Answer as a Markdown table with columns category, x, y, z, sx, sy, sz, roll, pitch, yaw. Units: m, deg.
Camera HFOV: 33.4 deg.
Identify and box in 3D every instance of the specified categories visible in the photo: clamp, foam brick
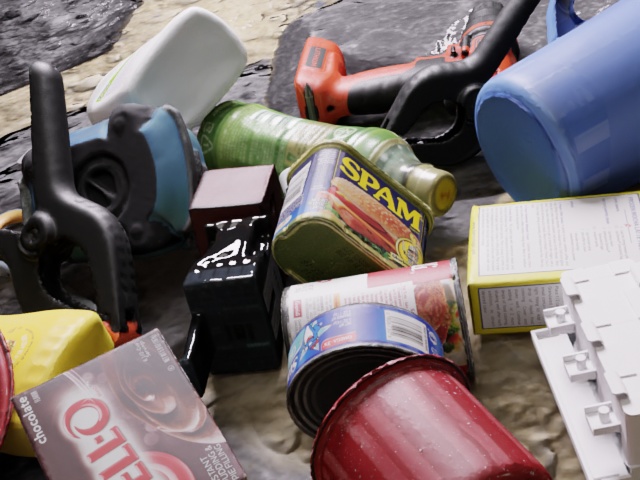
| category | x | y | z | sx | sy | sz | roll | pitch | yaw |
| --- | --- | --- | --- | --- | --- | --- | --- | --- | --- |
| clamp | 0.126 | -0.101 | 0.815 | 0.171 | 0.120 | 0.039 | -35 | 11 | 6 |
| foam brick | -0.052 | -0.004 | 0.729 | 0.051 | 0.078 | 0.053 | -4 | 34 | 11 |
| clamp | -0.184 | -0.013 | 0.734 | 0.210 | 0.165 | 0.036 | 41 | 13 | 25 |

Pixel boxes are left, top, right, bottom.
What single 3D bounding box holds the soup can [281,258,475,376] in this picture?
| category | x | y | z | sx | sy | sz | roll | pitch | yaw |
| --- | --- | --- | --- | --- | --- | --- | --- | --- | --- |
| soup can | 0.034 | 0.052 | 0.617 | 0.102 | 0.068 | 0.068 | -10 | 32 | 7 |

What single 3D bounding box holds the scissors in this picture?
| category | x | y | z | sx | sy | sz | roll | pitch | yaw |
| --- | --- | --- | --- | --- | --- | --- | --- | --- | --- |
| scissors | -0.217 | 0.013 | 0.823 | 0.202 | 0.016 | 0.096 | 9 | 39 | 32 |

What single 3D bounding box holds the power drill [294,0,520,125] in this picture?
| category | x | y | z | sx | sy | sz | roll | pitch | yaw |
| --- | --- | --- | --- | --- | --- | --- | --- | --- | --- |
| power drill | 0.078 | -0.152 | 0.926 | 0.188 | 0.057 | 0.184 | -5 | 33 | 13 |

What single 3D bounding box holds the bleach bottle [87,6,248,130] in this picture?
| category | x | y | z | sx | sy | sz | roll | pitch | yaw |
| --- | --- | --- | --- | --- | --- | --- | --- | --- | --- |
| bleach bottle | -0.148 | -0.135 | 0.925 | 0.102 | 0.068 | 0.251 | -52 | 20 | -11 |

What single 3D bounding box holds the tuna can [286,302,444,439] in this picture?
| category | x | y | z | sx | sy | sz | roll | pitch | yaw |
| --- | --- | --- | --- | --- | --- | --- | --- | --- | --- |
| tuna can | 0.025 | 0.073 | 0.566 | 0.086 | 0.086 | 0.033 | -9 | 42 | 8 |

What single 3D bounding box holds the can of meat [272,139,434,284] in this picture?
| category | x | y | z | sx | sy | sz | roll | pitch | yaw |
| --- | --- | --- | --- | --- | --- | --- | --- | --- | --- |
| can of meat | 0.021 | -0.002 | 0.679 | 0.058 | 0.102 | 0.084 | -42 | 20 | 33 |

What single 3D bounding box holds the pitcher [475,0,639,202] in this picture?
| category | x | y | z | sx | sy | sz | roll | pitch | yaw |
| --- | --- | --- | --- | --- | --- | --- | --- | --- | --- |
| pitcher | 0.227 | -0.121 | 0.750 | 0.242 | 0.145 | 0.149 | -28 | 31 | -17 |

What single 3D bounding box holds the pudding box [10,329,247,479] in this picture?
| category | x | y | z | sx | sy | sz | roll | pitch | yaw |
| --- | --- | --- | --- | --- | --- | --- | --- | --- | --- |
| pudding box | -0.102 | 0.114 | 0.571 | 0.090 | 0.039 | 0.114 | -25 | 52 | -18 |

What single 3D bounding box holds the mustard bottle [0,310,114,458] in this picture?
| category | x | y | z | sx | sy | sz | roll | pitch | yaw |
| --- | --- | --- | --- | --- | --- | --- | --- | --- | --- |
| mustard bottle | -0.233 | 0.085 | 0.677 | 0.192 | 0.058 | 0.096 | 0 | 44 | 22 |

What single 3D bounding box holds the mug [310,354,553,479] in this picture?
| category | x | y | z | sx | sy | sz | roll | pitch | yaw |
| --- | --- | --- | --- | --- | --- | --- | --- | --- | --- |
| mug | 0.064 | 0.115 | 0.502 | 0.117 | 0.093 | 0.082 | 10 | 22 | -36 |

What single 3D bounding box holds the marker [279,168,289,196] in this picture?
| category | x | y | z | sx | sy | sz | roll | pitch | yaw |
| --- | --- | --- | --- | --- | --- | --- | --- | --- | --- |
| marker | -0.005 | 0.001 | 0.719 | 0.020 | 0.020 | 0.121 | -16 | 54 | -3 |

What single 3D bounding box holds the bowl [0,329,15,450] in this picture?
| category | x | y | z | sx | sy | sz | roll | pitch | yaw |
| --- | --- | --- | --- | --- | --- | --- | --- | --- | --- |
| bowl | -0.258 | 0.096 | 0.608 | 0.162 | 0.055 | 0.162 | -10 | 60 | 18 |

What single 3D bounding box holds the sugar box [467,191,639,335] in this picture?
| category | x | y | z | sx | sy | sz | roll | pitch | yaw |
| --- | --- | --- | --- | --- | --- | --- | --- | --- | --- |
| sugar box | 0.180 | 0.011 | 0.648 | 0.176 | 0.048 | 0.093 | -2 | 34 | 11 |
